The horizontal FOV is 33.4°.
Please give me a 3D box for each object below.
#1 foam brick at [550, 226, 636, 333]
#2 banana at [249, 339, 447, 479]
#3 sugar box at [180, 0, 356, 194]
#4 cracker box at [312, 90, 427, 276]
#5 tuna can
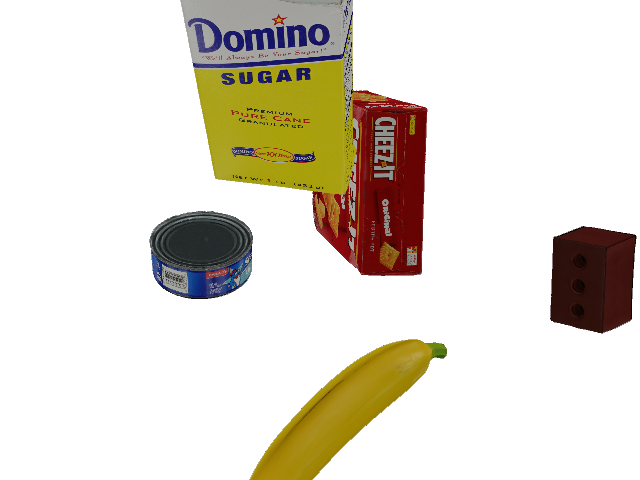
[{"bbox_3d":[0.231,0.033,0.906,0.053,0.078,0.051,12,22,42],"label":"foam brick"},{"bbox_3d":[0.011,0.129,0.724,0.037,0.197,0.069,43,-9,42],"label":"banana"},{"bbox_3d":[-0.027,-0.098,0.648,0.093,0.048,0.176,7,-30,7],"label":"sugar box"},{"bbox_3d":[0.045,-0.067,1.112,0.072,0.164,0.214,-2,13,-12],"label":"cracker box"},{"bbox_3d":[-0.099,0.012,0.896,0.086,0.034,0.086,1,34,-1],"label":"tuna can"}]
